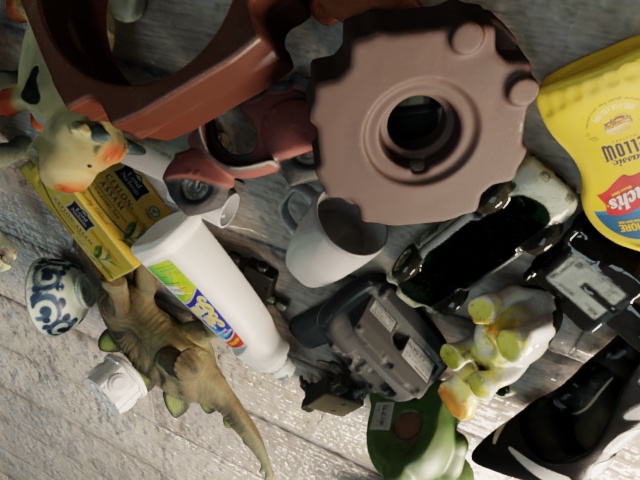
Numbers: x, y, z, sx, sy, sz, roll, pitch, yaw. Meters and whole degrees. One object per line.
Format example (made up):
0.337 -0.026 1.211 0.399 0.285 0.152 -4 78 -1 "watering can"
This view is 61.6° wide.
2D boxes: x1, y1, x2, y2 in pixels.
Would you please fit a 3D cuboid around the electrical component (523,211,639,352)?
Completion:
0.245 0.041 0.457 0.119 0.048 0.074 40 133 15 "electrical component"

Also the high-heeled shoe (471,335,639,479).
0.241 0.162 0.522 0.249 0.086 0.145 -28 123 22 "high-heeled shoe"

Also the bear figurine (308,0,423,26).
0.024 -0.233 0.358 0.120 0.132 0.195 30 126 24 "bear figurine"

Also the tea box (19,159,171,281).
-0.263 -0.047 0.656 0.068 0.098 0.169 -24 109 38 "tea box"

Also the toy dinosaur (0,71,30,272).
-0.447 -0.137 0.634 0.131 0.192 0.404 24 131 10 "toy dinosaur"

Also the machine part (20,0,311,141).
-0.124 -0.197 0.426 0.201 0.087 0.201 -26 84 16 "machine part"

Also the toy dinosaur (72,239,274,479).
-0.207 0.167 0.774 0.471 0.105 0.198 48 139 4 "toy dinosaur"

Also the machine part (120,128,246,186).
-0.187 -0.111 0.585 0.243 0.079 0.079 23 129 13 "machine part"

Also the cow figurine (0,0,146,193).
-0.236 -0.140 0.518 0.127 0.085 0.195 -1 82 16 "cow figurine"

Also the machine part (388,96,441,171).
0.076 -0.089 0.485 0.084 0.039 0.138 -6 116 22 "machine part"

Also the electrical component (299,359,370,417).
0.016 0.196 0.709 0.078 0.045 0.102 18 137 -20 "electrical component"

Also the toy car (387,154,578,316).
0.142 0.004 0.500 0.073 0.056 0.201 37 132 -7 "toy car"

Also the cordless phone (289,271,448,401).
0.044 0.127 0.635 0.146 0.089 0.184 48 142 -9 "cordless phone"

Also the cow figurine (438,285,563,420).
0.179 0.113 0.540 0.068 0.098 0.167 53 146 33 "cow figurine"

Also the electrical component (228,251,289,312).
-0.077 0.053 0.673 0.094 0.021 0.063 28 130 9 "electrical component"

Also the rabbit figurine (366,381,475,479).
0.140 0.271 0.637 0.121 0.159 0.170 -21 125 27 "rabbit figurine"

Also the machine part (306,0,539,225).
0.073 -0.089 0.411 0.179 0.056 0.179 0 128 0 "machine part"

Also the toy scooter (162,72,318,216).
-0.066 -0.107 0.502 0.184 0.075 0.135 -15 91 0 "toy scooter"

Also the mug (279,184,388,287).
-0.001 -0.002 0.559 0.109 0.081 0.107 38 138 -1 "mug"
